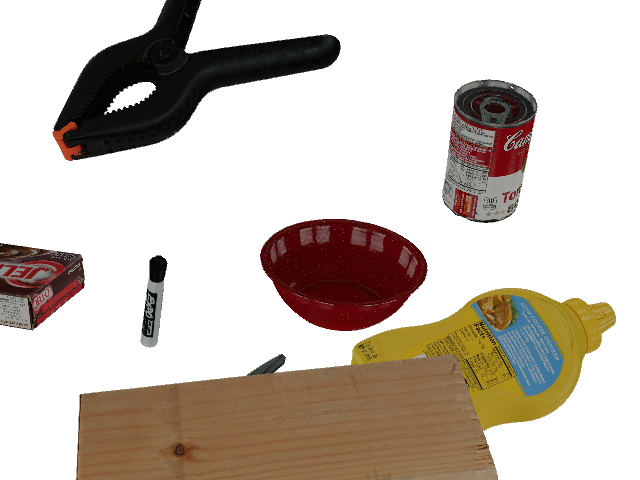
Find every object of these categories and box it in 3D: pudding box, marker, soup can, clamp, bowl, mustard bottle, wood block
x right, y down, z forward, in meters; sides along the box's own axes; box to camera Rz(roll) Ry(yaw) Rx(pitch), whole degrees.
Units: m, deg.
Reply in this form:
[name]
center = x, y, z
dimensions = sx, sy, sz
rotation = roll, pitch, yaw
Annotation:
[pudding box]
center = -0.279, 0.038, 0.938
dimensions = 0.114, 0.039, 0.090
rotation = 5, 23, 17
[marker]
center = -0.180, 0.065, 1.151
dimensions = 0.020, 0.121, 0.020
rotation = 8, 36, -6
[soup can]
center = 0.140, -0.074, 0.898
dimensions = 0.068, 0.102, 0.068
rotation = 1, 40, -1
[clamp]
center = -0.100, -0.125, 0.783
dimensions = 0.165, 0.209, 0.036
rotation = 34, -22, 26
[bowl]
center = 0.021, 0.040, 1.041
dimensions = 0.162, 0.055, 0.162
rotation = 3, 30, -2
[mustard bottle]
center = 0.124, 0.085, 0.755
dimensions = 0.191, 0.096, 0.058
rotation = -21, -30, -14
[wood block]
center = -0.020, 0.131, 0.572
dimensions = 0.206, 0.090, 0.091
rotation = -5, 39, -6

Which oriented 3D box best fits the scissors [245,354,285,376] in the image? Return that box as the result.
[scissors]
center = -0.078, 0.144, 0.823
dimensions = 0.201, 0.016, 0.096
rotation = -21, 35, -35
